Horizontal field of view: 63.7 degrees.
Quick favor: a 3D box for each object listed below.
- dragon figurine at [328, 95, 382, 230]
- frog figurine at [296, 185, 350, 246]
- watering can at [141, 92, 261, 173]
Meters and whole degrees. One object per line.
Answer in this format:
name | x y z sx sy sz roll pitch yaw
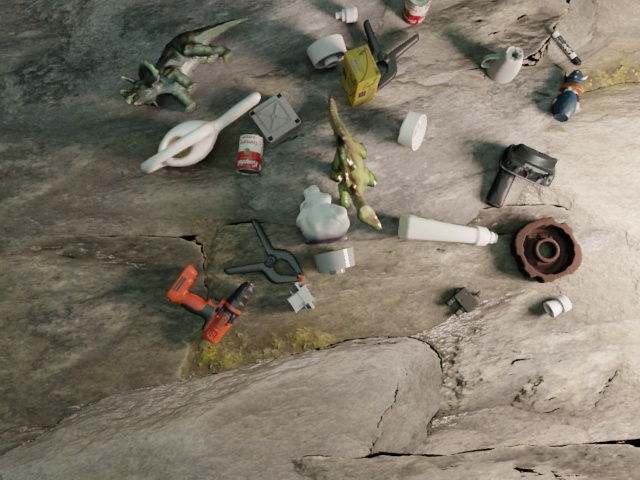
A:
dragon figurine | 0.073 -0.215 1.323 0.122 0.242 0.412 -19 84 2
frog figurine | 0.004 -0.068 1.357 0.137 0.123 0.159 -9 93 20
watering can | -0.306 -0.273 1.341 0.349 0.225 0.103 -33 103 -6
